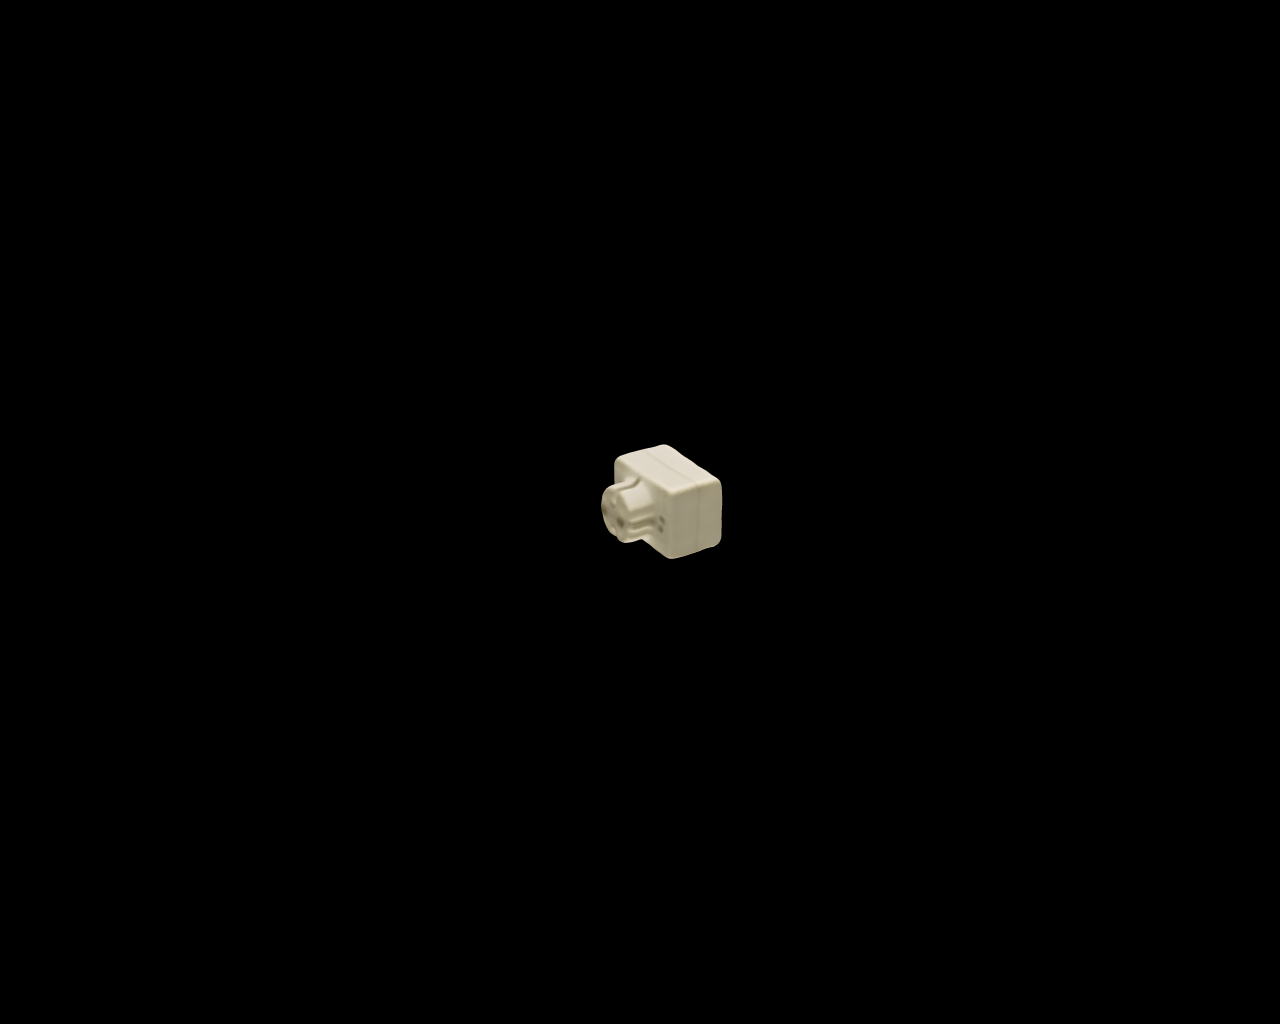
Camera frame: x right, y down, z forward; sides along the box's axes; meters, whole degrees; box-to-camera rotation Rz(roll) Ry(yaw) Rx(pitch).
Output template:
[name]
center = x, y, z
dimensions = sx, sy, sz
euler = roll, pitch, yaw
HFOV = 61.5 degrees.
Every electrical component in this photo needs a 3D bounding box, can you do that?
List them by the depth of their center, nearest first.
[electrical component]
center = 0.001, -0.003, 0.650
dimensions = 0.077, 0.047, 0.066
euler = -16, 31, -28
